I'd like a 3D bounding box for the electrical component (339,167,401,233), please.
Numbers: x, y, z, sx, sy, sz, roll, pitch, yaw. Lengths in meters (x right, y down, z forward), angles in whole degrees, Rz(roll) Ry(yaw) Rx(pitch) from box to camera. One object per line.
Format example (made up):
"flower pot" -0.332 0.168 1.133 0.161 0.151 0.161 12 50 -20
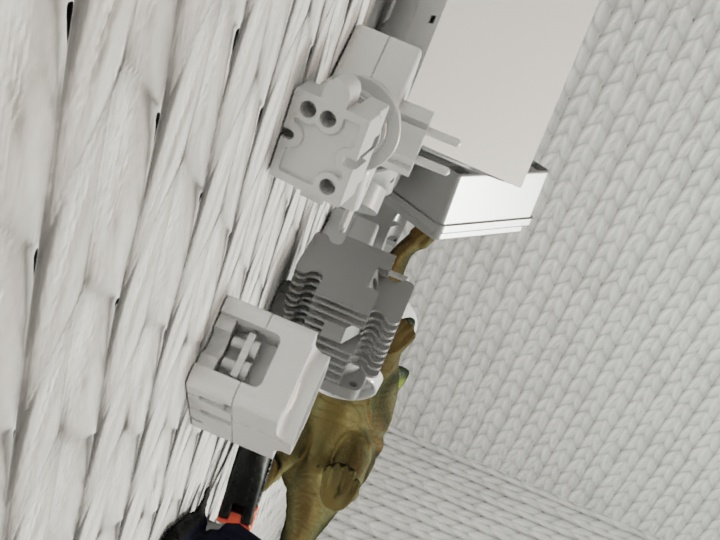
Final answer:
"electrical component" 0.002 -0.063 0.737 0.077 0.043 0.079 91 21 -82

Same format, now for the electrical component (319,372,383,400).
"electrical component" -0.009 0.064 0.825 0.078 0.058 0.057 100 0 -59

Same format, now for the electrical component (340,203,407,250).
"electrical component" 0.016 -0.058 0.903 0.050 0.056 0.089 105 8 -70

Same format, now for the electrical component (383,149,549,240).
"electrical component" 0.068 -0.075 0.823 0.109 0.109 0.056 -7 125 -42

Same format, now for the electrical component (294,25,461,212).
"electrical component" 0.016 -0.073 0.572 0.047 0.076 0.083 109 4 -67

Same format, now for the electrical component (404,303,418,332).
"electrical component" 0.008 0.069 1.290 0.060 0.108 0.108 -58 172 -37

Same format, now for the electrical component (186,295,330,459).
"electrical component" -0.051 0.058 0.548 0.089 0.056 0.050 106 7 -67

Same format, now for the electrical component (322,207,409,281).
"electrical component" 0.000 0.000 0.844 0.047 0.077 0.065 109 4 -50

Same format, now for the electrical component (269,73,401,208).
"electrical component" -0.009 -0.064 0.499 0.055 0.048 0.066 -47 161 -60

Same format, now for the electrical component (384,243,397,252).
"electrical component" 0.000 0.014 1.128 0.061 0.061 0.096 -62 174 -63

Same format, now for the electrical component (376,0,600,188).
"electrical component" 0.079 -0.159 0.656 0.060 0.105 0.186 29 -81 54
